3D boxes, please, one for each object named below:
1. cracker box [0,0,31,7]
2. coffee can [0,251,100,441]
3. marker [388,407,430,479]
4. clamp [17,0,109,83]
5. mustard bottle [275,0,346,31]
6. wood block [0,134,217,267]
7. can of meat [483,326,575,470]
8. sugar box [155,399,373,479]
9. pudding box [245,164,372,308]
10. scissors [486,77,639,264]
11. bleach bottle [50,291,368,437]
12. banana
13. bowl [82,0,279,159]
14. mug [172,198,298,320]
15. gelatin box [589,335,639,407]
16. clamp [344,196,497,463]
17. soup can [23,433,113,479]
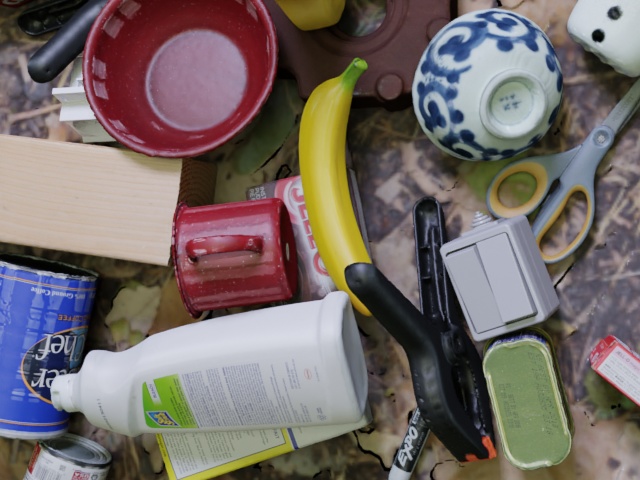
[{"bbox_3d":[-0.248,-0.330,0.914,0.164,0.072,0.214,-17,86,27],"label":"cracker box"},{"bbox_3d":[-0.252,0.088,0.909,0.103,0.102,0.140,13,92,12],"label":"coffee can"},{"bbox_3d":[0.075,0.170,0.877,0.020,0.020,0.121,23,94,12],"label":"marker"},{"bbox_3d":[-0.190,-0.207,0.918,0.171,0.039,0.120,-36,44,-6],"label":"clamp"},{"bbox_3d":[-0.028,-0.218,0.761,0.058,0.191,0.096,-8,85,14],"label":"mustard bottle"},{"bbox_3d":[-0.203,-0.035,0.906,0.206,0.090,0.091,8,91,13],"label":"wood block"},{"bbox_3d":[0.161,0.121,0.825,0.057,0.084,0.102,-15,87,11],"label":"can of meat"},{"bbox_3d":[-0.052,0.137,0.893,0.176,0.048,0.093,-19,84,9],"label":"sugar box"},{"bbox_3d":[-0.006,0.001,0.886,0.090,0.039,0.113,-13,87,12],"label":"pudding box"},{"bbox_3d":[0.203,-0.081,0.852,0.096,0.016,0.202,23,94,12],"label":"scissors"},{"bbox_3d":[-0.094,0.104,0.836,0.251,0.068,0.102,-7,119,14],"label":"bleach bottle"},{"bbox_3d":[0.013,-0.039,0.835,0.037,0.070,0.198,-7,94,-30],"label":"banana"},{"bbox_3d":[-0.107,-0.138,0.864,0.162,0.055,0.162,-2,80,10],"label":"bowl"},{"bbox_3d":[-0.066,0.009,0.823,0.081,0.117,0.093,-7,79,8],"label":"mug"},{"bbox_3d":[0.247,0.111,0.811,0.089,0.073,0.030,39,97,10],"label":"gelatin box"},{"bbox_3d":[0.093,0.074,0.836,0.036,0.164,0.210,-15,110,31],"label":"clamp"},{"bbox_3d":[-0.227,0.225,0.920,0.068,0.068,0.102,22,94,12],"label":"soup can"}]
